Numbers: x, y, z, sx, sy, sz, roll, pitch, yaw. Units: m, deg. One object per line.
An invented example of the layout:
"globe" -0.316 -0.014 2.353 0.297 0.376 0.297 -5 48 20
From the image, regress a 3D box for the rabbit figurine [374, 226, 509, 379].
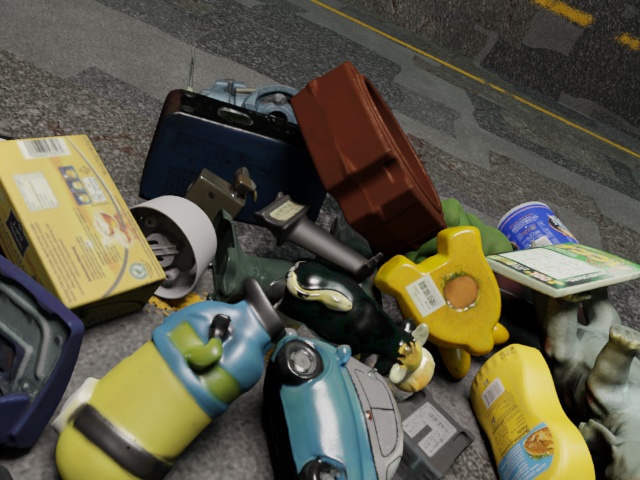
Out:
"rabbit figurine" 0.147 0.069 0.623 0.162 0.122 0.173 51 -7 0

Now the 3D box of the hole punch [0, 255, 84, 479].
"hole punch" -0.228 0.079 0.360 0.142 0.115 0.092 32 40 12

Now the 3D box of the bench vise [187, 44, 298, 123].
"bench vise" -0.103 -0.185 0.823 0.223 0.128 0.241 14 27 -19

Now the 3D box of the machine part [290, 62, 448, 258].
"machine part" 0.063 -0.093 0.633 0.200 0.087 0.201 34 32 -55

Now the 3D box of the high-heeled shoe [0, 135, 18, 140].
"high-heeled shoe" -0.369 -0.096 0.548 0.249 0.086 0.145 26 33 -13

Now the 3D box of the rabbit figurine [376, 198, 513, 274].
"rabbit figurine" 0.186 0.006 0.757 0.170 0.121 0.159 25 7 26

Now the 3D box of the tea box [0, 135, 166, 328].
"tea box" -0.229 -0.008 0.489 0.098 0.068 0.169 -17 71 -47

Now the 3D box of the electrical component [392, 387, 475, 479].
"electrical component" 0.077 0.188 0.482 0.119 0.047 0.075 -12 48 -46

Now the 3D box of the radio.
"radio" -0.100 -0.096 0.686 0.229 0.131 0.073 12 36 -20

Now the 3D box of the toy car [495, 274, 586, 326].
"toy car" 0.313 0.098 0.766 0.202 0.053 0.089 24 33 6

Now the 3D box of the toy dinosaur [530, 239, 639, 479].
"toy dinosaur" 0.310 0.153 0.604 0.131 0.192 0.405 11 20 -2

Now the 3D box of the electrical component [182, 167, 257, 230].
"electrical component" -0.121 -0.043 0.634 0.078 0.102 0.045 29 28 -13

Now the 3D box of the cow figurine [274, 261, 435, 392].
"cow figurine" 0.039 0.078 0.484 0.167 0.098 0.068 30 71 0

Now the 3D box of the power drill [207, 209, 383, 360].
"power drill" -0.027 0.030 0.618 0.207 0.086 0.232 18 35 -26

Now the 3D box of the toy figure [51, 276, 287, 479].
"toy figure" -0.102 0.105 0.382 0.180 0.082 0.089 -35 42 -14

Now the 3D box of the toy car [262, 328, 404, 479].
"toy car" 0.014 0.149 0.428 0.103 0.109 0.162 -5 46 -19

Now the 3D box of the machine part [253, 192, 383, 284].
"machine part" -0.001 -0.002 0.577 0.139 0.039 0.084 31 25 4
